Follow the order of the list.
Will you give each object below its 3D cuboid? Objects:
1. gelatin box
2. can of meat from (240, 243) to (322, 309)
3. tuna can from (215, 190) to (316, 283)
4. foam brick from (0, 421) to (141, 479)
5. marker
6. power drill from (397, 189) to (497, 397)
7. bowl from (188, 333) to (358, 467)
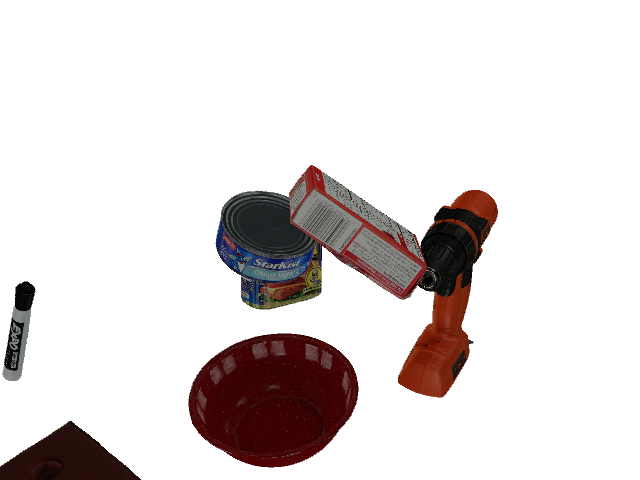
[{"bbox_3d":[0.022,-0.006,0.676,0.089,0.030,0.073,35,12,-10],"label":"gelatin box"},{"bbox_3d":[-0.045,0.027,1.237,0.101,0.084,0.058,-11,21,-35],"label":"can of meat"},{"bbox_3d":[-0.046,-0.003,0.911,0.086,0.034,0.086,10,39,-9],"label":"tuna can"},{"bbox_3d":[-0.107,0.131,0.481,0.078,0.051,0.052,28,46,36],"label":"foam brick"},{"bbox_3d":[-0.299,0.090,1.059,0.020,0.121,0.020,13,33,-9],"label":"marker"},{"bbox_3d":[0.123,0.059,1.059,0.057,0.188,0.184,18,30,18],"label":"power drill"},{"bbox_3d":[-0.042,0.162,1.018,0.162,0.055,0.162,-5,37,3],"label":"bowl"}]
